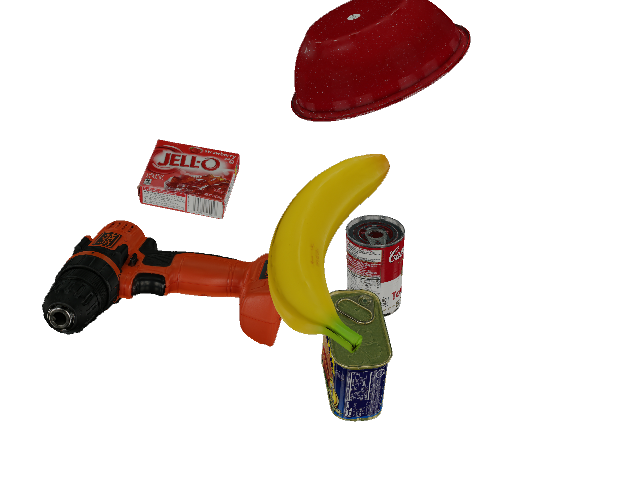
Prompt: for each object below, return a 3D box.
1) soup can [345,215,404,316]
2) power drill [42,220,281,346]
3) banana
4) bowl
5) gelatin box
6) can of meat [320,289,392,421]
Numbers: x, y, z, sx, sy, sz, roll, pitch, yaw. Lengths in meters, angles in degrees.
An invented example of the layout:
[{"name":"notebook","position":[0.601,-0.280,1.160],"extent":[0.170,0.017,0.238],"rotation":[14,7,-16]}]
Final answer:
[{"name":"soup can","position":[0.062,0.031,1.246],"extent":[0.068,0.102,0.068],"rotation":[0,32,0]},{"name":"power drill","position":[-0.124,0.039,0.900],"extent":[0.187,0.057,0.184],"rotation":[10,22,3]},{"name":"banana","position":[0.003,0.000,0.722],"extent":[0.069,0.037,0.197],"rotation":[19,43,-6]},{"name":"bowl","position":[0.039,-0.163,0.887],"extent":[0.162,0.055,0.162],"rotation":[-20,27,11]},{"name":"gelatin box","position":[-0.134,-0.064,1.088],"extent":[0.089,0.073,0.030],"rotation":[11,-44,3]},{"name":"can of meat","position":[0.032,0.112,1.037],"extent":[0.057,0.084,0.102],"rotation":[-3,42,-7]}]
